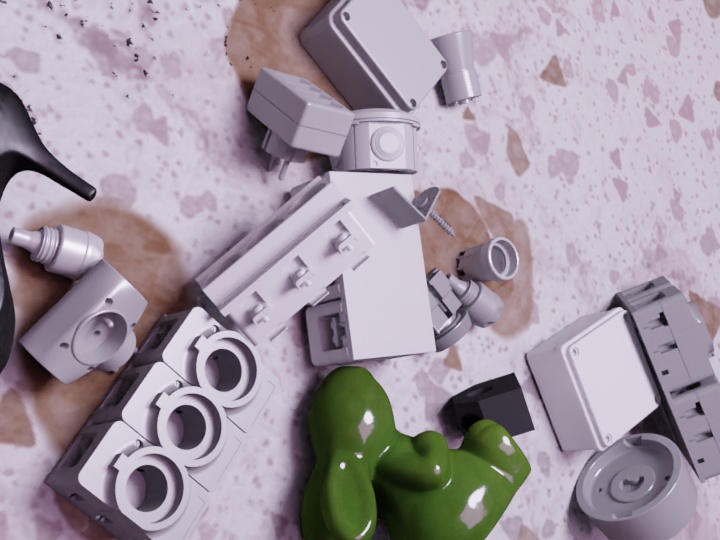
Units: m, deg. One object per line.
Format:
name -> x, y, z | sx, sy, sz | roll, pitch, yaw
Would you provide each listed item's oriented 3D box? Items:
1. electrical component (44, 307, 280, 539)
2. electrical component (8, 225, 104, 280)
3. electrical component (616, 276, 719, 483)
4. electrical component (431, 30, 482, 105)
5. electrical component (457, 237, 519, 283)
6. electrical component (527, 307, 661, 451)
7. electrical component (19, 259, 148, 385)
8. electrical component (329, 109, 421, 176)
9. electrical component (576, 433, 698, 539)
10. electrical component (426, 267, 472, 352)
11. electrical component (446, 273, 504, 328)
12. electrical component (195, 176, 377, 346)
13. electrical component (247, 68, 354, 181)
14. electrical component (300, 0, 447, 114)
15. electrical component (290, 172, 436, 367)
electrical component -> -0.132, 0.111, 0.753 | 0.089, 0.062, 0.150 | 45, 56, -22
electrical component -> -0.209, -0.015, 0.737 | 0.061, 0.035, 0.035 | 19, 69, -32
electrical component -> 0.332, 0.106, 1.097 | 0.105, 0.060, 0.186 | -63, 130, -79
electrical component -> 0.092, -0.189, 1.019 | 0.044, 0.044, 0.065 | -18, 96, -40
electrical component -> 0.117, -0.007, 0.993 | 0.040, 0.046, 0.040 | 10, 74, -37
electrical component -> 0.230, 0.107, 1.053 | 0.109, 0.056, 0.108 | -26, 97, -40
electrical component -> -0.179, 0.044, 0.736 | 0.077, 0.044, 0.079 | -46, 143, -12
electrical component -> 0.012, -0.105, 0.909 | 0.080, 0.080, 0.051 | 1, 85, -39
electrical component -> 0.269, 0.217, 1.030 | 0.060, 0.108, 0.108 | 54, 53, -24
electrical component -> 0.065, 0.038, 0.942 | 0.055, 0.048, 0.066 | 51, 53, -9
electrical component -> 0.100, 0.024, 0.980 | 0.061, 0.035, 0.035 | 38, 59, -24
electrical component -> -0.053, -0.005, 0.799 | 0.121, 0.079, 0.063 | -40, 108, -5
electrical component -> -0.055, -0.110, 0.865 | 0.047, 0.083, 0.075 | 8, 113, -38
electrical component -> 0.014, -0.191, 0.944 | 0.113, 0.057, 0.078 | 50, 54, -19
electrical component -> 0.000, 0.000, 0.886 | 0.089, 0.062, 0.150 | -2, 81, -40
